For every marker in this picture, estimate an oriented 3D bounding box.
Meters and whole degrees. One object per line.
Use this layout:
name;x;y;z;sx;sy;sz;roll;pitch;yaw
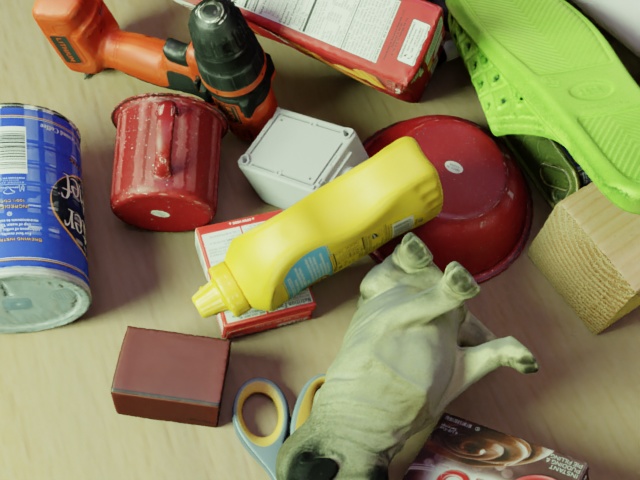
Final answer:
marker;0.135;-0.179;0.955;0.121;0.020;0.020;-26;69;-18

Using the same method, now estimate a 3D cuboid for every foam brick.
foam brick;-0.107;0.100;0.771;0.078;0.053;0.051;8;63;-3

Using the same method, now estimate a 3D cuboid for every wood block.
wood block;0.281;-0.024;0.854;0.205;0.091;0.090;-30;70;-19

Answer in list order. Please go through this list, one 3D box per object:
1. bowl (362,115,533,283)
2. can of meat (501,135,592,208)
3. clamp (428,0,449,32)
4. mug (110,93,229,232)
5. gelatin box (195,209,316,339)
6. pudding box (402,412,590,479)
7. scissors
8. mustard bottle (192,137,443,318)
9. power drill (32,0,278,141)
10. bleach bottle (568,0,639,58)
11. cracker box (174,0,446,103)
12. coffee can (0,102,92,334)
bowl;0.101;-0.045;0.864;0.162;0.055;0.162;3;63;-5
can of meat;0.214;-0.086;0.897;0.083;0.057;0.102;-24;68;-19
clamp;0.112;-0.238;0.963;0.164;0.036;0.210;-21;58;-13
mug;-0.117;-0.061;0.817;0.093;0.117;0.081;5;68;-8
gelatin box;-0.051;0.027;0.826;0.073;0.030;0.089;-13;67;-14
pudding box;0.116;0.177;0.734;0.114;0.039;0.089;14;44;29
scissors;-0.036;0.181;0.758;0.096;0.016;0.201;19;62;4
mustard bottle;-0.005;0.001;0.768;0.191;0.096;0.058;-31;76;-6
power drill;-0.126;-0.152;0.832;0.188;0.184;0.057;23;74;14
bleach bottle;0.286;-0.192;0.936;0.251;0.102;0.068;48;113;16
cracker box;-0.009;-0.183;0.859;0.214;0.164;0.072;23;96;6
coffee can;-0.224;-0.015;0.787;0.102;0.103;0.140;-5;64;-9
